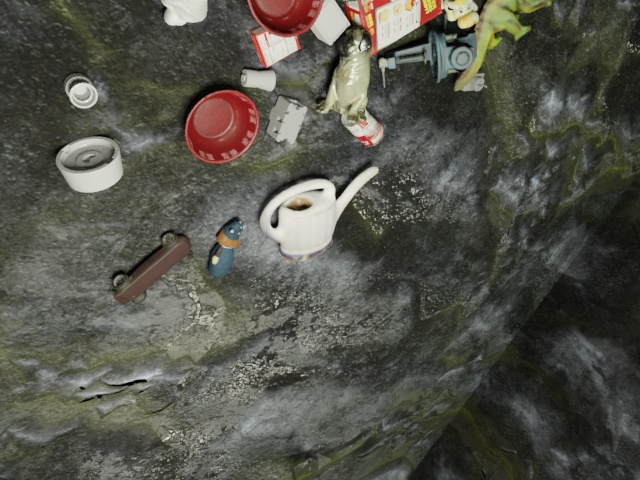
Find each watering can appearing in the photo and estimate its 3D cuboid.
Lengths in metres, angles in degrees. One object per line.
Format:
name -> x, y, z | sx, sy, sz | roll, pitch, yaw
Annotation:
watering can -> 0.004, -0.067, 1.333 | 0.350, 0.106, 0.219 | -20, 134, -25

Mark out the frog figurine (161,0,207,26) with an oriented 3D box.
frog figurine -> -0.214, -0.444, 0.876 | 0.139, 0.123, 0.157 | -22, 171, -36

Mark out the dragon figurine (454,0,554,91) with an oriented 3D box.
dragon figurine -> 0.427, -0.597, 1.290 | 0.410, 0.124, 0.239 | -49, 121, 1
